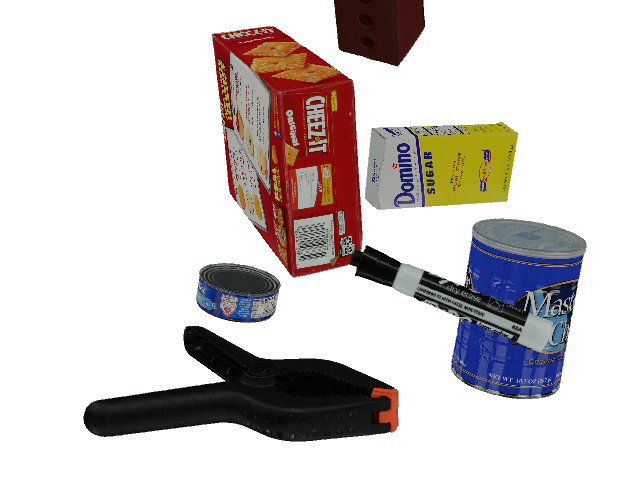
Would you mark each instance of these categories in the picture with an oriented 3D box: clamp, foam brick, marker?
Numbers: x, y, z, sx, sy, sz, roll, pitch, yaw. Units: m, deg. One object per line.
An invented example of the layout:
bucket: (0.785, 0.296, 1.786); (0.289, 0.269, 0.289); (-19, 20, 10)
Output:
clamp: (-0.044, 0.105, 0.777); (0.210, 0.036, 0.164); (3, 19, 13)
foam brick: (0.044, -0.179, 0.794); (0.053, 0.051, 0.078); (19, -33, 20)
marker: (0.074, 0.032, 0.614); (0.121, 0.020, 0.020); (22, 3, 6)

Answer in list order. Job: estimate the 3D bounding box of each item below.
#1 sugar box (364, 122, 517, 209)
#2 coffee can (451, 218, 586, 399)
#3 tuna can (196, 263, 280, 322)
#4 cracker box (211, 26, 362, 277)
sugar box: (0.144, -0.089, 1.278); (0.176, 0.093, 0.048); (-6, 26, -21)
coffee can: (0.181, 0.061, 0.984); (0.103, 0.140, 0.103); (6, 16, -2)
tuna can: (-0.087, 0.055, 1.119); (0.086, 0.034, 0.086); (10, 18, -3)
cracker box: (-0.032, -0.087, 0.949); (0.072, 0.164, 0.214); (-11, 26, -15)
